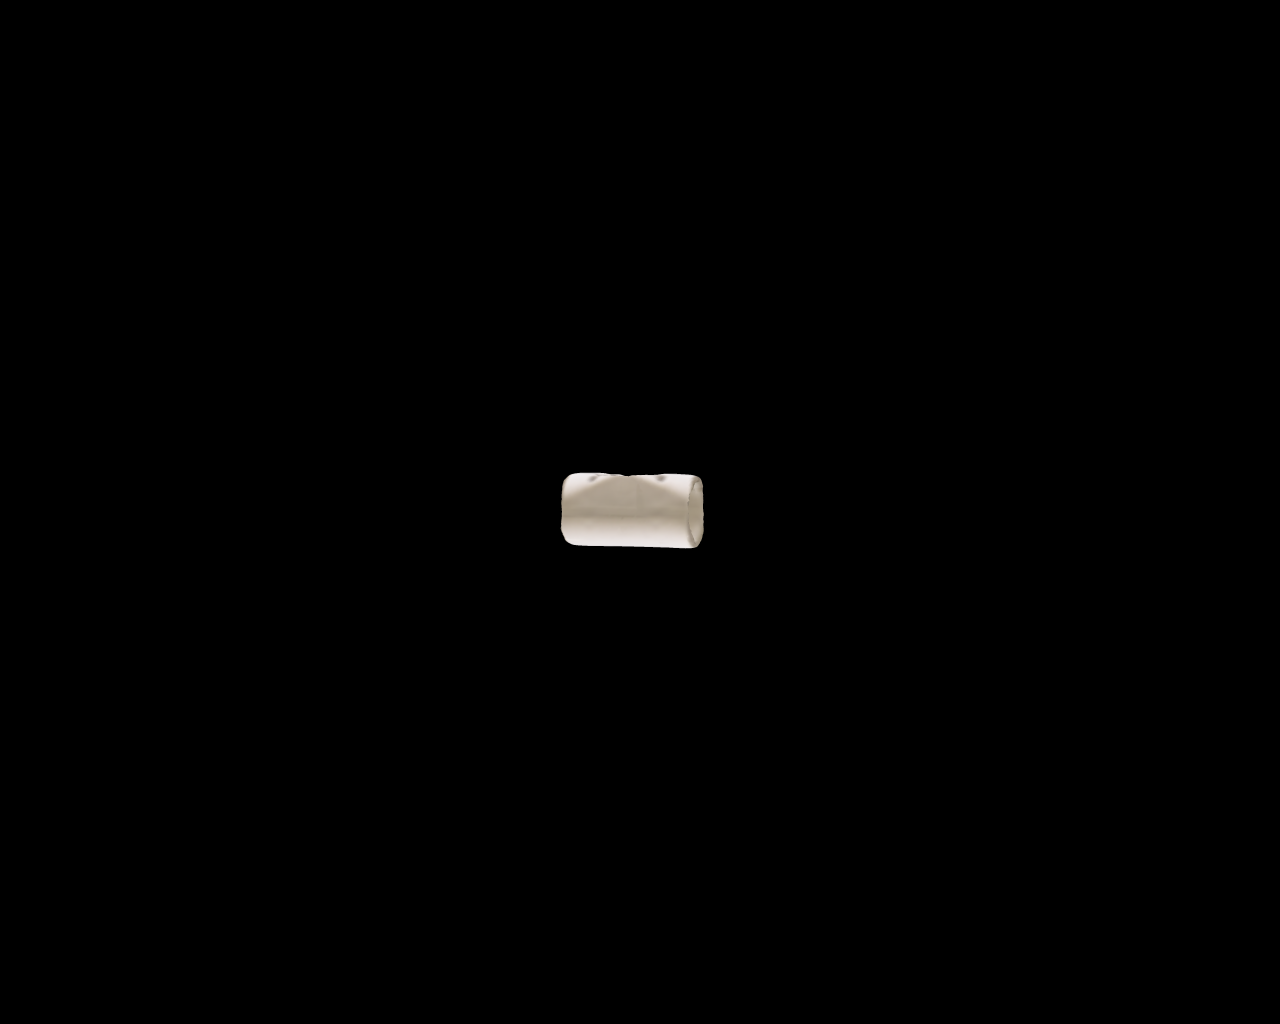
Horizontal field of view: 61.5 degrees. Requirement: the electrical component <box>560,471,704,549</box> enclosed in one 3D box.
[{"bbox_3d":[0.001,-0.003,0.650,0.077,0.044,0.079,1,4,15],"label":"electrical component"}]
